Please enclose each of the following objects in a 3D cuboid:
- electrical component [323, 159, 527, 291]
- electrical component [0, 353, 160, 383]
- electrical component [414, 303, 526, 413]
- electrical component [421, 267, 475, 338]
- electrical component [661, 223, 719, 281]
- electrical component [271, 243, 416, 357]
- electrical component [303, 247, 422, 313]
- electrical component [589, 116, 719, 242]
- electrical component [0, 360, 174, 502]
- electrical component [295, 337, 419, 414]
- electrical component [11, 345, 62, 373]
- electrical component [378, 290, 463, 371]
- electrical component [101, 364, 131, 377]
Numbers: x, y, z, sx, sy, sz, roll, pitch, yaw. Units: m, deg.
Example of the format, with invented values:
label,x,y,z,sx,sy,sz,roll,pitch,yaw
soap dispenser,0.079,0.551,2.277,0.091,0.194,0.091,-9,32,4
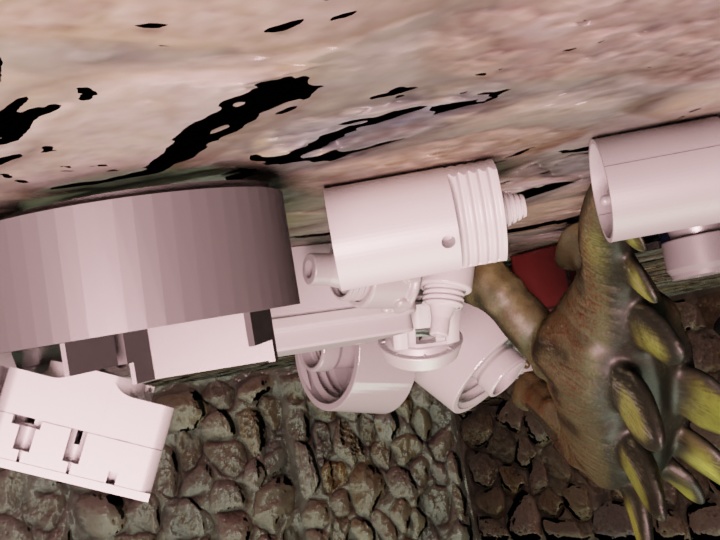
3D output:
label,x,y,z,sx,sy,sz,roll,pitch,yaw
electrical component,0.028,-0.020,0.445,0.081,0.043,0.043,-10,174,0
electrical component,-0.202,0.065,0.813,0.138,0.052,0.074,-7,174,-29
electrical component,0.097,0.066,0.854,0.108,0.060,0.108,-37,156,-20
electrical component,0.052,0.011,0.663,0.035,0.061,0.035,8,165,2
electrical component,0.196,-0.024,0.622,0.045,0.055,0.045,-10,174,-1
electrical component,-0.032,0.019,0.645,0.113,0.057,0.078,-7,173,-30
electrical component,0.000,0.000,0.588,0.062,0.048,0.048,1,170,-27
electrical component,0.139,-0.040,0.439,0.081,0.043,0.043,-10,174,4
electrical component,-0.203,0.077,0.611,0.186,0.060,0.105,16,169,-8
electrical component,-0.011,0.055,0.801,0.060,0.108,0.108,1,169,-31
electrical component,-0.206,0.058,0.695,0.044,0.065,0.044,-11,176,-1
electrical component,0.040,0.031,0.722,0.058,0.057,0.078,-7,-155,-7
electrical component,-0.146,0.038,0.651,0.055,0.055,0.047,-7,177,-29
